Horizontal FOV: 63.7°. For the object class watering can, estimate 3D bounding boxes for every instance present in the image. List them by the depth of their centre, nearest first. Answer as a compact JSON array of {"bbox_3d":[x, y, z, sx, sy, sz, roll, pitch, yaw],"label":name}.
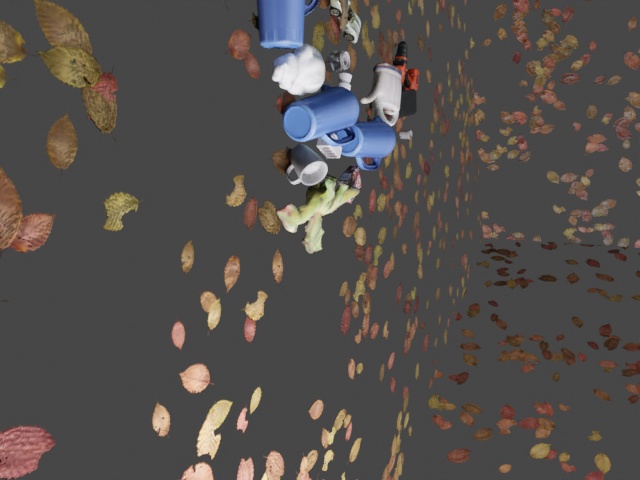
[{"bbox_3d":[0.230,-0.545,1.888,0.347,0.104,0.225,10,83,-64],"label":"watering can"}]

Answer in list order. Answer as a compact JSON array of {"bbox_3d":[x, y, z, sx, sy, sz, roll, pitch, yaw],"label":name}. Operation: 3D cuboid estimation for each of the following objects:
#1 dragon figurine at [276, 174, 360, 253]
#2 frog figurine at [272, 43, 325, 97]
[{"bbox_3d":[0.005,-0.078,1.552,0.409,0.123,0.242,12,100,-60],"label":"dragon figurine"},{"bbox_3d":[-0.055,-0.449,1.349,0.160,0.123,0.136,-25,135,-72],"label":"frog figurine"}]
